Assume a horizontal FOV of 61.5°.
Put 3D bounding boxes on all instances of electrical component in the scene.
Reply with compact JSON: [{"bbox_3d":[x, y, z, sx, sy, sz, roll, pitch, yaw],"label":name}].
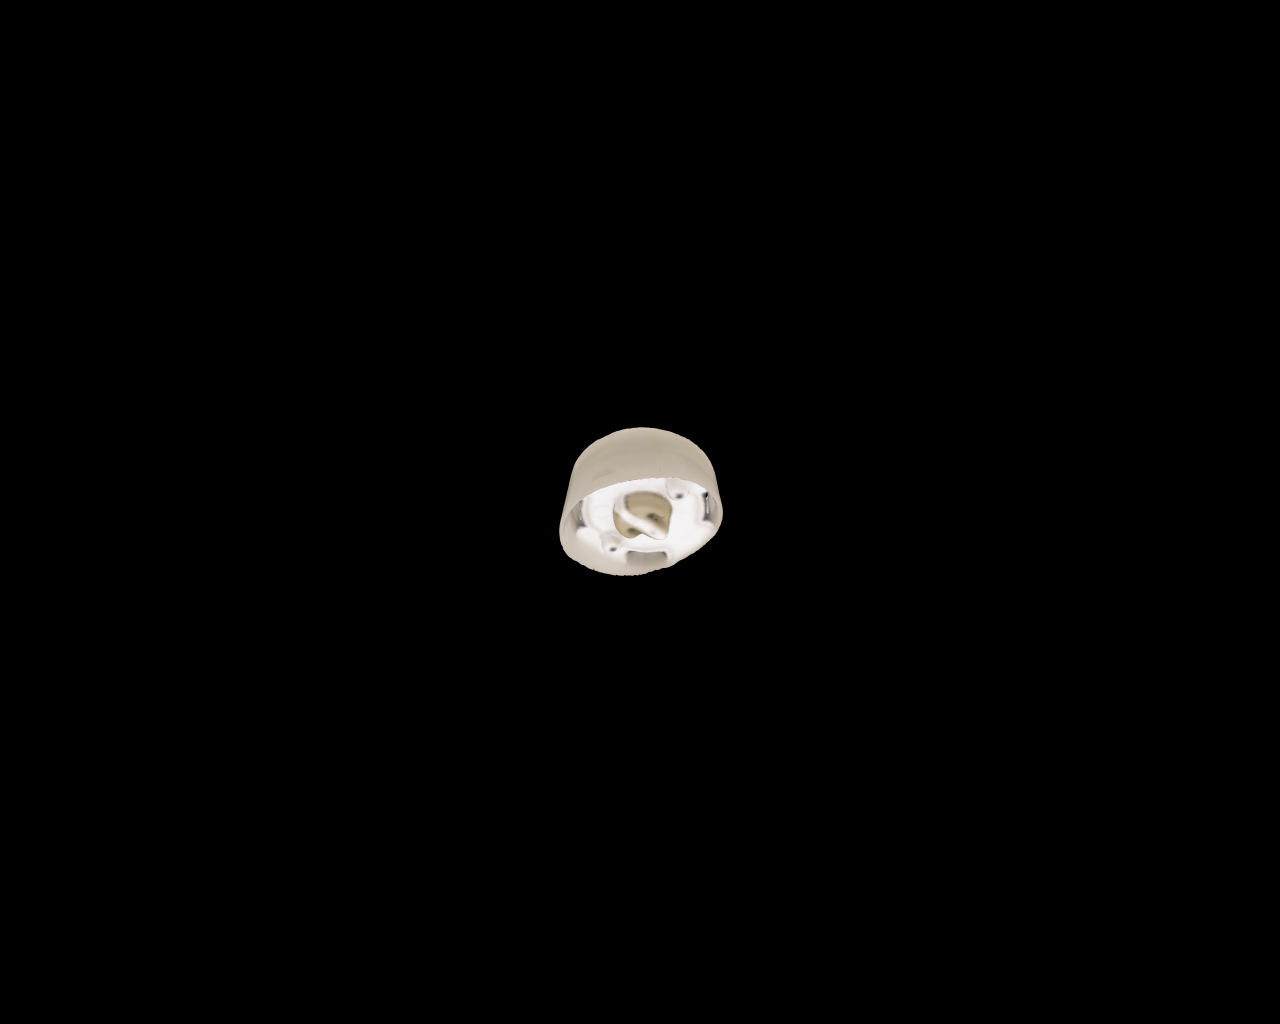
[{"bbox_3d":[0.001,-0.003,0.650,0.099,0.099,0.064,0,44,0],"label":"electrical component"}]
